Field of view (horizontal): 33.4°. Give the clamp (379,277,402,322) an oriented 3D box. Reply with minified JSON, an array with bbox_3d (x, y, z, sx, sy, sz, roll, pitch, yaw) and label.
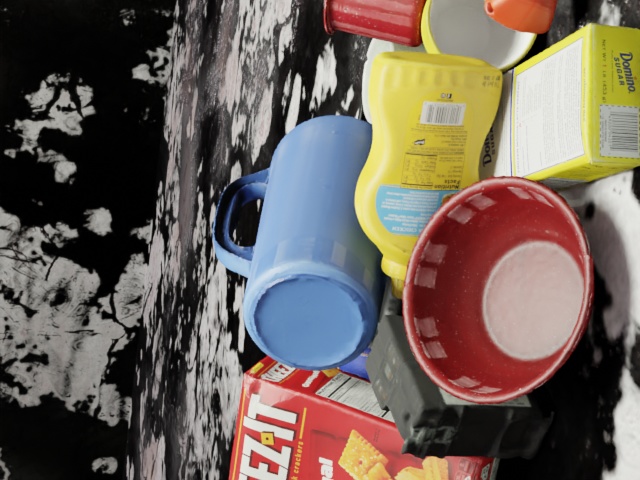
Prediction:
[{"bbox_3d":[0.071,0.067,1.064,0.120,0.039,0.171,-134,50,-64],"label":"clamp"}]

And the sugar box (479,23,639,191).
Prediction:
[{"bbox_3d":[0.167,-0.084,0.764,0.176,0.048,0.093,158,115,-76],"label":"sugar box"}]

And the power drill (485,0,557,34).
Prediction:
[{"bbox_3d":[0.175,-0.209,0.701,0.188,0.057,0.184,142,143,-66],"label":"power drill"}]

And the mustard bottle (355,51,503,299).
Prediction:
[{"bbox_3d":[0.077,-0.045,0.818,0.058,0.096,0.192,-123,37,-65],"label":"mustard bottle"}]

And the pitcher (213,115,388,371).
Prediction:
[{"bbox_3d":[-0.006,0.001,0.933,0.149,0.145,0.242,-42,18,28],"label":"pitcher"}]

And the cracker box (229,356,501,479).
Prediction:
[{"bbox_3d":[0.031,0.204,0.886,0.072,0.214,0.164,-29,-49,-61],"label":"cracker box"}]

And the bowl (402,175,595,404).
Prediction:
[{"bbox_3d":[0.136,0.038,0.759,0.162,0.055,0.162,-16,67,42],"label":"bowl"}]

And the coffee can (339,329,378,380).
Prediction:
[{"bbox_3d":[0.059,0.153,0.972,0.103,0.102,0.140,-157,71,-73],"label":"coffee can"}]

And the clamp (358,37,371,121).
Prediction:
[{"bbox_3d":[0.074,-0.221,1.116,0.165,0.036,0.210,157,116,-71],"label":"clamp"}]

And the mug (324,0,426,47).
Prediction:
[{"bbox_3d":[0.059,-0.215,0.925,0.117,0.081,0.093,-33,-43,-73],"label":"mug"}]
